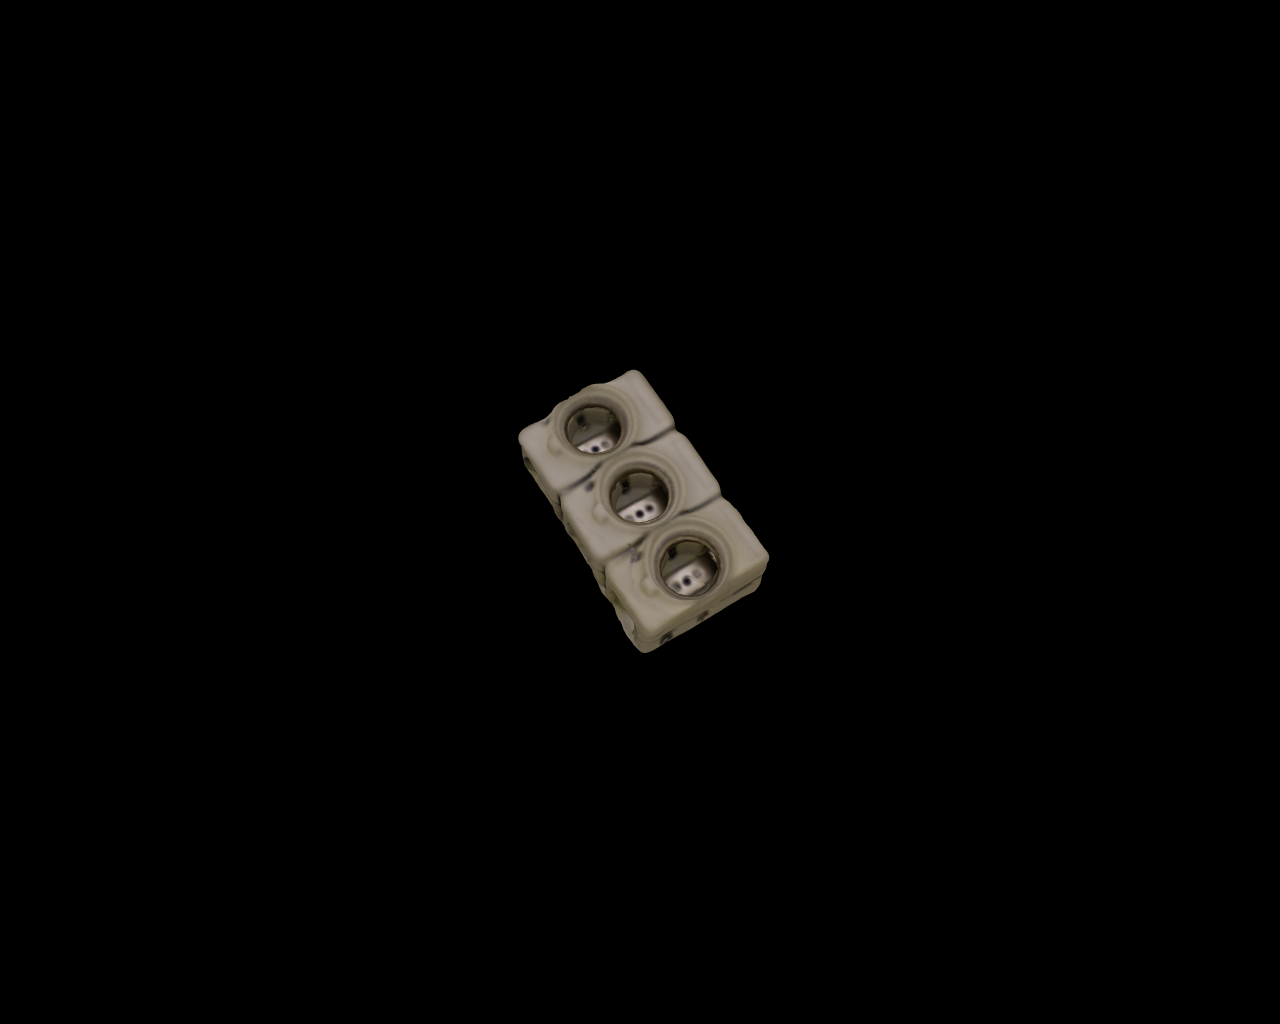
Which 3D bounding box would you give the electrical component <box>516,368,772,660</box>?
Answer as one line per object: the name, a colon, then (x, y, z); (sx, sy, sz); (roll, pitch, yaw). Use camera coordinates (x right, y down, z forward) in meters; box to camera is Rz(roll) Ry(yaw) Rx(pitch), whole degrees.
electrical component: (0.001, -0.003, 0.650); (0.089, 0.150, 0.061); (-30, -20, -12)
